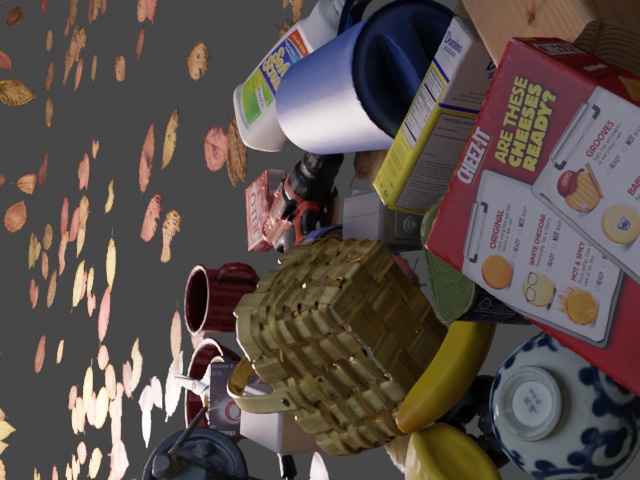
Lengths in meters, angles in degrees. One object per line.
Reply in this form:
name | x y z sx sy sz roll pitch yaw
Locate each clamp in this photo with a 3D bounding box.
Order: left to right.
clamp | 0.152 0.153 0.862 0.172 0.039 0.120 -43 43 52

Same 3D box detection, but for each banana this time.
banana | 0.114 0.075 0.897 0.070 0.037 0.197 -3 53 25

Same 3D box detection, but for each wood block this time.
wood block | 0.175 -0.188 0.821 0.091 0.090 0.206 -57 36 39

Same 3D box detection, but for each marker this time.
marker | -0.047 0.232 1.277 0.020 0.020 0.121 -58 36 43

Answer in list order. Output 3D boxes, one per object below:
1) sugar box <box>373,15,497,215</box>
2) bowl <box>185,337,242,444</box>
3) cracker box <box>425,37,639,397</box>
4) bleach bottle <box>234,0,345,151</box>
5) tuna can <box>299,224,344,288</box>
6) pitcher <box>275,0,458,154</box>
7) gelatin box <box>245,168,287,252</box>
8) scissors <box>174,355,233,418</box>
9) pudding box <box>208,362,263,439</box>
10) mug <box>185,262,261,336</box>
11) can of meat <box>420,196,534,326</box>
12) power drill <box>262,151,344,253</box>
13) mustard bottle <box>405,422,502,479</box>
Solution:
sugar box | 0.122 -0.100 0.912 0.176 0.093 0.048 -66 32 32
bowl | -0.126 0.210 1.402 0.162 0.055 0.162 -22 65 61
cracker box | 0.191 -0.013 0.686 0.214 0.071 0.164 37 121 31
bleach bottle | -0.022 -0.212 1.271 0.251 0.068 0.102 -47 45 48
tuna can | 0.018 0.027 1.109 0.034 0.086 0.086 -15 72 62
pitcher | 0.045 -0.159 1.050 0.149 0.145 0.243 -51 17 -15
gelatin box | -0.068 -0.037 1.363 0.073 0.030 0.089 -37 52 57
scissors | -0.149 0.174 1.374 0.202 0.016 0.096 35 114 60
pudding box | -0.074 0.189 1.253 0.114 0.039 0.090 -3 79 23
mug | -0.119 0.072 1.387 0.117 0.081 0.093 -64 32 37
can of meat | 0.137 0.019 0.867 0.058 0.083 0.102 -48 44 51
power drill | -0.008 0.001 1.204 0.185 0.057 0.187 121 147 -48
mustard bottle | 0.101 0.251 0.893 0.096 0.058 0.192 47 142 42
